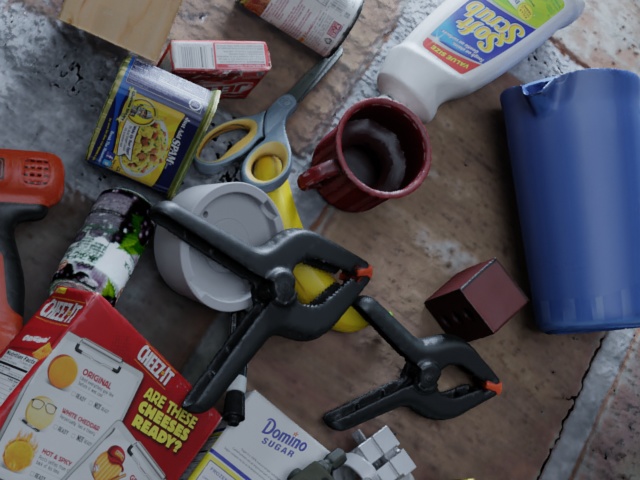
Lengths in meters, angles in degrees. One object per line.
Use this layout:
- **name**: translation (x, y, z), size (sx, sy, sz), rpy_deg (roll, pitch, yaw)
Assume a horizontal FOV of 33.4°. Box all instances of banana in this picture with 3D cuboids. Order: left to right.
- **banana**: translation (-0.013, 0.012, 0.957), size (0.198, 0.037, 0.069), rpy_deg (55, 40, -4)

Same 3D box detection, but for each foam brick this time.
- **foam brick**: translation (0.142, 0.057, 0.981), size (0.051, 0.078, 0.053), rpy_deg (-39, 92, -23)

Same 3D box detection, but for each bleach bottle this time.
- **bleach bottle**: translation (0.146, -0.187, 1.049), size (0.250, 0.068, 0.102), rpy_deg (-43, 94, -22)

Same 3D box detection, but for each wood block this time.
- **wood block**: translation (-0.137, -0.264, 0.892), size (0.090, 0.091, 0.206), rpy_deg (23, 100, -14)

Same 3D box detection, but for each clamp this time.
- **clamp**: translation (-0.042, 0.051, 0.870), size (0.209, 0.036, 0.164), rpy_deg (0, 84, -39)
- **clamp**: translation (0.087, 0.110, 0.958), size (0.171, 0.039, 0.120), rpy_deg (2, 103, -25)

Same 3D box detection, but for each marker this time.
- **marker**: translation (-0.069, 0.101, 0.897), size (0.020, 0.020, 0.121), rpy_deg (15, 51, -18)

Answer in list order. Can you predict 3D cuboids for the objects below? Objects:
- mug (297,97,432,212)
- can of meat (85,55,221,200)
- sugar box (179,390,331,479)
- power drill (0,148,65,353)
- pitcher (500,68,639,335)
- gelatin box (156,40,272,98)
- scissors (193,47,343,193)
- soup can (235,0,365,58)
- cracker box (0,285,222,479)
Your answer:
- **mug**: translation (0.032, -0.068, 0.964), size (0.117, 0.082, 0.093), rpy_deg (-23, 87, -25)
- **can of meat**: translation (-0.142, -0.094, 0.895), size (0.084, 0.102, 0.057), rpy_deg (23, 32, -12)
- **sugar box**: translation (-0.076, 0.221, 0.877), size (0.093, 0.048, 0.176), rpy_deg (42, 63, -8)
- **power drill**: translation (-0.294, 0.012, 0.833), size (0.184, 0.057, 0.187), rpy_deg (2, 78, -18)
- **pitcher**: translation (0.257, -0.034, 1.028), size (0.149, 0.145, 0.243), rpy_deg (-3, 82, -10)
- **gelatin box**: translation (-0.096, -0.148, 0.938), size (0.089, 0.073, 0.030), rpy_deg (-3, 79, -22)
- **scissors**: translation (-0.024, -0.107, 0.970), size (0.201, 0.016, 0.096), rpy_deg (-34, 62, -25)
- **soup can**: translation (-0.018, -0.223, 0.989), size (0.102, 0.069, 0.068), rpy_deg (30, 69, -13)
- **cracker box**: translation (-0.197, 0.166, 0.798), size (0.213, 0.072, 0.164), rpy_deg (-55, 127, -23)
